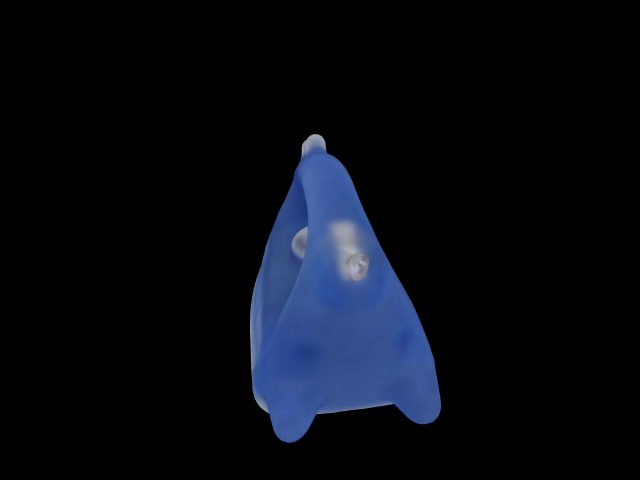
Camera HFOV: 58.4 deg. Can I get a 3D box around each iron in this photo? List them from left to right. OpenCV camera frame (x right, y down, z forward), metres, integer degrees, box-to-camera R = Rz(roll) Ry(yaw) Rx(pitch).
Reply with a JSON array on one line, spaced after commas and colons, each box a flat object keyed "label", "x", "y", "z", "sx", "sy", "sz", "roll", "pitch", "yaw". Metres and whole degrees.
[{"label": "iron", "x": 0.004, "y": 0.001, "z": 0.400, "sx": 0.118, "sy": 0.141, "sz": 0.258, "roll": -5, "pitch": 36, "yaw": -7}]
